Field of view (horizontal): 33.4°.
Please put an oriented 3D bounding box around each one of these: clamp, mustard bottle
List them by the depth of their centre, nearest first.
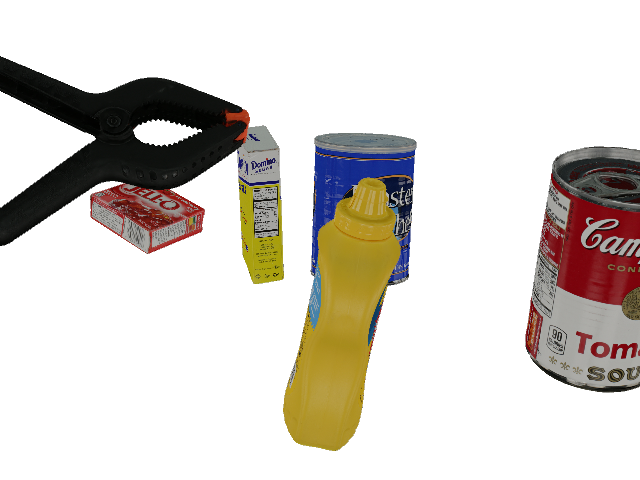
[{"bbox_3d":[0.017,0.045,0.748,0.058,0.192,0.096,12,27,1],"label":"mustard bottle"},{"bbox_3d":[-0.156,-0.068,0.780,0.209,0.164,0.036,0,-30,-11],"label":"clamp"}]

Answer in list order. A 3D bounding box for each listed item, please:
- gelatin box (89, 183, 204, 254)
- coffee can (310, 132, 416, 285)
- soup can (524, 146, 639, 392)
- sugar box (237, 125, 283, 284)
[{"bbox_3d":[-0.171,-0.027,1.047,0.089,0.030,0.073,30,35,31],"label":"gelatin box"},{"bbox_3d":[0.043,-0.033,1.084,0.103,0.140,0.103,2,13,-1],"label":"coffee can"},{"bbox_3d":[0.139,0.014,0.520,0.068,0.102,0.068,2,27,-1],"label":"soup can"},{"bbox_3d":[-0.076,-0.045,1.324,0.048,0.176,0.093,-9,25,-11],"label":"sugar box"}]
